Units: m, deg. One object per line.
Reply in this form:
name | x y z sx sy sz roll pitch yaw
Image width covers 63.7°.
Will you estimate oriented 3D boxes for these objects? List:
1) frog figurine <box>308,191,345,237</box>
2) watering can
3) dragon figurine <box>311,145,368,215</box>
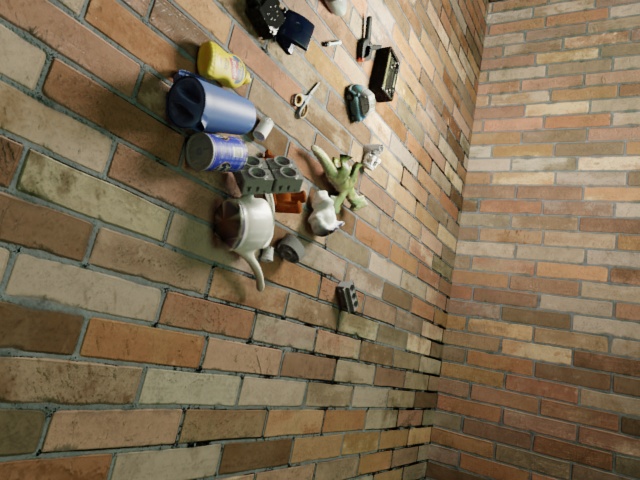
frog figurine | 0.006 -0.096 1.910 0.139 0.121 0.159 -32 91 -40
watering can | -0.214 -0.005 1.541 0.225 0.104 0.346 -2 98 -57
dragon figurine | 0.063 -0.204 1.990 0.408 0.122 0.243 14 89 -49
